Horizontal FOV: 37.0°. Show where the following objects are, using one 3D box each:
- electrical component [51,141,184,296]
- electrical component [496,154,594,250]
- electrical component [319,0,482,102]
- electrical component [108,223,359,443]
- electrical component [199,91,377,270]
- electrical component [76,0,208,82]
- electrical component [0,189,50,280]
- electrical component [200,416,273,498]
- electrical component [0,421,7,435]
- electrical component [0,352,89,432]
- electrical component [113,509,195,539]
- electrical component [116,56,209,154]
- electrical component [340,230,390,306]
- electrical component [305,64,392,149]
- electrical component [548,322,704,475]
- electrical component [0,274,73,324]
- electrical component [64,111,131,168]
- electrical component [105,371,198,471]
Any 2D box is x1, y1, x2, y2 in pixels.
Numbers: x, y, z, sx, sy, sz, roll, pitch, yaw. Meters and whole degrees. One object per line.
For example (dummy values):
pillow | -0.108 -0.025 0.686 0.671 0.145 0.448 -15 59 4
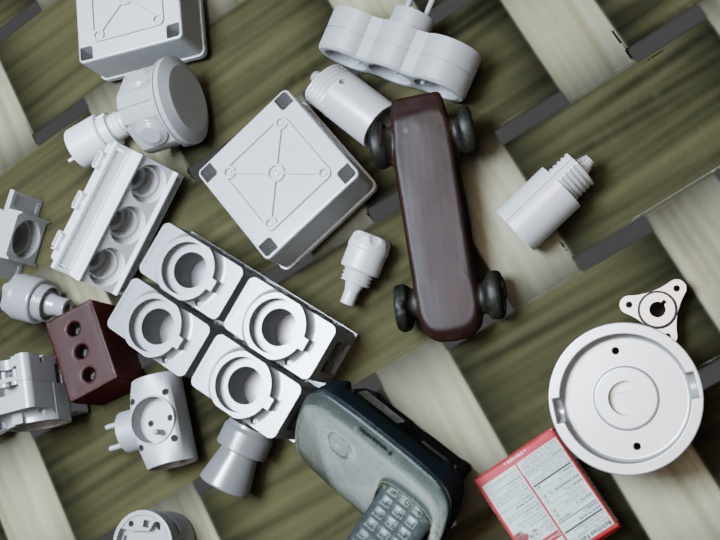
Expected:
electrical component | -0.222 -0.048 0.960 0.063 0.079 0.121 26 89 43
electrical component | 0.151 -0.058 0.845 0.081 0.043 0.043 -44 70 7
electrical component | 0.039 -0.198 0.905 0.138 0.052 0.073 22 88 21
electrical component | -0.111 0.050 0.907 0.186 0.060 0.105 31 91 21
electrical component | -0.061 -0.076 0.915 0.109 0.056 0.108 -43 70 7
electrical component | -0.203 -0.242 0.994 0.109 0.056 0.108 -10 77 17
electrical component | -0.335 -0.034 1.010 0.064 0.042 0.081 14 84 22
electrical component | -0.101 0.154 0.892 0.045 0.045 0.055 24 88 21
electrical component | -0.350 0.125 0.980 0.047 0.055 0.055 -9 77 21
electrical component | -0.283 0.108 0.940 0.050 0.089 0.055 -15 76 16
electrical component | -0.171 0.228 0.901 0.055 0.047 0.055 -4 79 18
electrical component | -0.174 -0.145 0.955 0.051 0.080 0.080 -14 76 22
electrical component | 0.000 0.000 0.891 0.035 0.035 0.061 22 90 21
electrical component | -0.011 -0.144 0.917 0.081 0.043 0.043 40 94 21
electrical component | 0.198 0.094 0.790 0.108 0.060 0.108 -2 83 20
electrical component | -0.293 0.029 0.983 0.062 0.043 0.043 12 84 19
electrical component | -0.236 -0.126 0.993 0.078 0.040 0.040 -27 72 12
electrical component | -0.184 0.134 0.924 0.079 0.044 0.077 -18 75 15
